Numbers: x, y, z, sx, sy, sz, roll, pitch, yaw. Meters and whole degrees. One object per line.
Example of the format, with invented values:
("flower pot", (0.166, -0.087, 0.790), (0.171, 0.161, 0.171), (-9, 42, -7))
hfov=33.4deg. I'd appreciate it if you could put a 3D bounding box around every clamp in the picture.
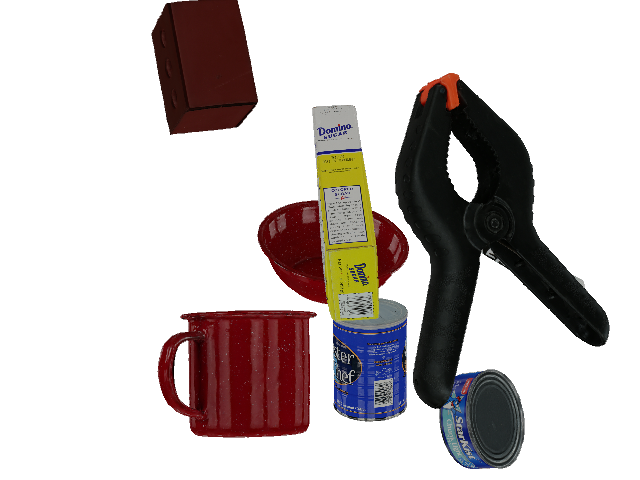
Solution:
("clamp", (0.077, 0.001, 0.564), (0.120, 0.171, 0.039), (-26, 3, -28))

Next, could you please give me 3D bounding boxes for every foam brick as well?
("foam brick", (-0.080, -0.119, 0.728), (0.051, 0.078, 0.053), (-8, -10, -21))

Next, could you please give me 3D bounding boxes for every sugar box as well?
("sugar box", (0.021, -0.026, 0.915), (0.048, 0.176, 0.093), (-3, -42, 1))

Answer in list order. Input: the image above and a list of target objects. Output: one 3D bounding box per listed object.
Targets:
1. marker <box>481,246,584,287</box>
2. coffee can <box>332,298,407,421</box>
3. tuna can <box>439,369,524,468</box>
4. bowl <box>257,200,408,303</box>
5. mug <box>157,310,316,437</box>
("marker", (0.135, 0.011, 0.763), (0.020, 0.020, 0.121), (0, 24, -43))
("coffee can", (0.068, 0.161, 1.458), (0.103, 0.140, 0.103), (-1, 17, 0))
("tuna can", (0.142, 0.158, 0.939), (0.034, 0.086, 0.085), (-15, -10, 41))
("bowl", (0.011, 0.020, 1.145), (0.162, 0.055, 0.162), (5, 33, -3))
("mug", (-0.057, 0.090, 0.718), (0.117, 0.081, 0.093), (5, -9, -43))
